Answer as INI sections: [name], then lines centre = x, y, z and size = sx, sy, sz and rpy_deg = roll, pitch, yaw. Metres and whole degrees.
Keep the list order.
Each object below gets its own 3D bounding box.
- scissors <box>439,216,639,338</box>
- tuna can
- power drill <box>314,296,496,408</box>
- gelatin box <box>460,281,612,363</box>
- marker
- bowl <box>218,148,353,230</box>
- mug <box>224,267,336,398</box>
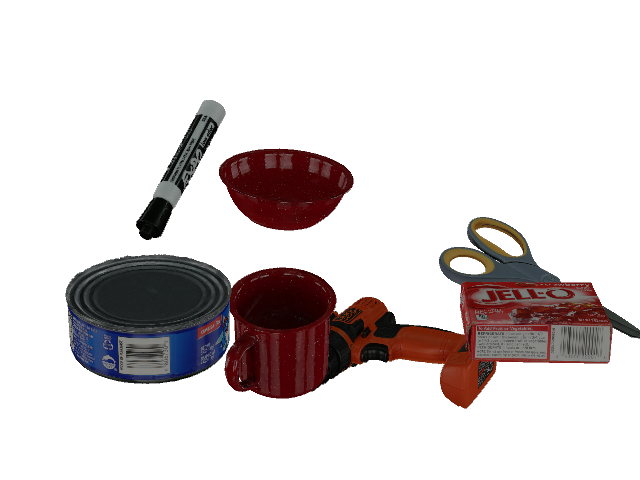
[scissors]
centre = 0.185, 0.043, 0.958
size = 0.096, 0.016, 0.202
rpy_deg = -23, 44, -18
[tuna can]
centre = -0.090, 0.040, 0.563
size = 0.086, 0.034, 0.086
rpy_deg = 2, 24, -1
[power drill]
centre = 0.078, 0.120, 1.113
size = 0.188, 0.057, 0.184
rpy_deg = 11, 26, 27
[gelatin box]
centre = 0.137, 0.051, 0.689
size = 0.089, 0.030, 0.073
rpy_deg = 1, 18, 4
[marker]
centre = -0.097, -0.050, 0.746
size = 0.020, 0.121, 0.020
rpy_deg = 16, -33, 11
[bowl]
centre = -0.043, -0.056, 1.279
size = 0.162, 0.055, 0.162
rpy_deg = 4, 26, -2
[mug]
centre = -0.040, 0.088, 0.921
size = 0.093, 0.081, 0.117
rpy_deg = 21, 39, 27
